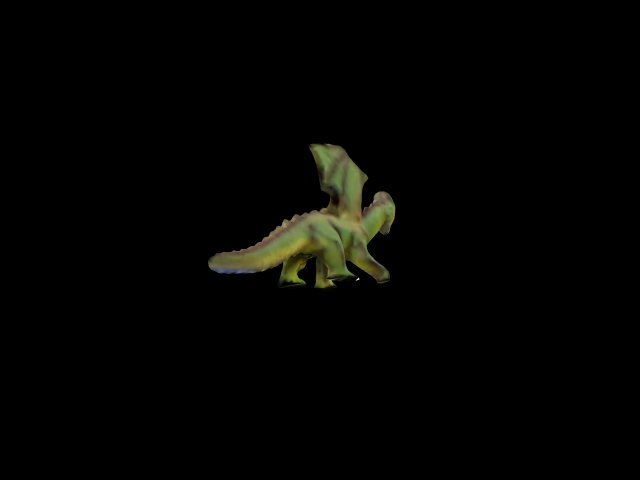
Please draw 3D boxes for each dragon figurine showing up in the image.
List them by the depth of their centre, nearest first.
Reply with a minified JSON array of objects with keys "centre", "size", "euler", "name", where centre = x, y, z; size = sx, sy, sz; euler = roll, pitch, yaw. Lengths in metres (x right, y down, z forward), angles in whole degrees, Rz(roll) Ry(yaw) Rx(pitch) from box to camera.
[{"centre":[0.003,-0.043,0.850],"size":[0.121,0.246,0.408],"euler":[-13,-18,42],"name":"dragon figurine"}]
